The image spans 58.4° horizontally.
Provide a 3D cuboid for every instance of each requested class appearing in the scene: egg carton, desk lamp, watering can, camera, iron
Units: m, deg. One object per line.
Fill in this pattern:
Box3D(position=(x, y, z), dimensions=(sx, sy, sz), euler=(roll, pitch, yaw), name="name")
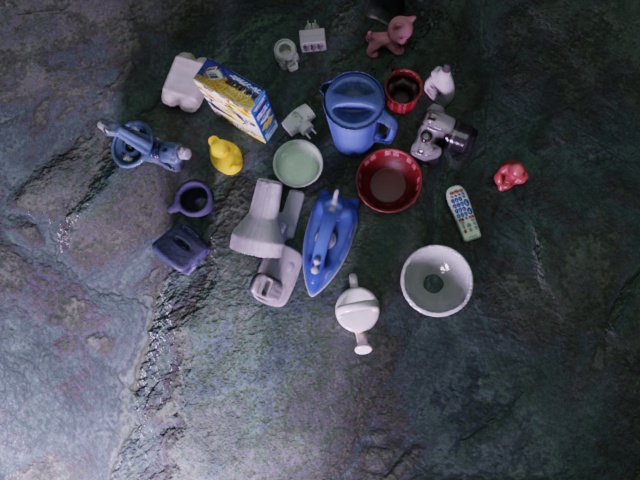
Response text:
Box3D(position=(-0.336, -0.403, 1.463), dimensions=(0.107, 0.069, 0.150), euler=(17, 82, 7), name="egg carton")
Box3D(position=(-0.120, -0.049, 1.318), dimensions=(0.118, 0.213, 0.203), euler=(13, 82, 6), name="desk lamp")
Box3D(position=(0.087, 0.163, 1.279), dimensions=(0.101, 0.194, 0.173), euler=(-30, 80, -1), name="watering can")
Box3D(position=(0.302, -0.247, 1.380), dimensions=(0.136, 0.101, 0.143), euler=(20, 83, 7), name="camera")
Box3D(position=(0.012, 0.005, 1.337), dimensions=(0.118, 0.141, 0.258), euler=(15, 82, 6), name="iron")

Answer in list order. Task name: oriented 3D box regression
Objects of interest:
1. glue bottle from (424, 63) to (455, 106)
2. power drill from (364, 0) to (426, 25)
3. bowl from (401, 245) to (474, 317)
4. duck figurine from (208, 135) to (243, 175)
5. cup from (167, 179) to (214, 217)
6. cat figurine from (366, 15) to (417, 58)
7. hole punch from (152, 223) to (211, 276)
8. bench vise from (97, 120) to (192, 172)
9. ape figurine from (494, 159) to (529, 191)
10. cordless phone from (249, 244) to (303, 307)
Box3D(position=(0.291, -0.380, 1.366), dimensions=(0.078, 0.173, 0.037), euler=(43, 86, 10), name="glue bottle")
Box3D(position=(0.159, -0.620, 1.396), dimensions=(0.229, 0.208, 0.076), euler=(26, 83, 8), name="power drill")
Box3D(position=(0.269, 0.097, 1.339), dimensions=(0.167, 0.075, 0.167), euler=(-1, 81, 4), name="bowl")
Box3D(position=(-0.239, -0.215, 1.418), dimensions=(0.077, 0.086, 0.104), euler=(-38, 80, -3), name="duck figurine")
Box3D(position=(-0.307, -0.087, 1.397), dimensions=(0.118, 0.095, 0.091), euler=(-26, 80, -1), name="cup")
Box3D(position=(0.177, -0.514, 1.424), dimensions=(0.127, 0.118, 0.067), euler=(-7, 80, 3), name="cat figurine")
Box3D(position=(-0.334, 0.017, 1.383), dimensions=(0.108, 0.091, 0.101), euler=(39, 85, 9), name="hole punch")
Box3D(position=(-0.419, -0.240, 1.366), dimensions=(0.207, 0.220, 0.121), euler=(-8, 80, 3), name="bench vise")
Box3D(position=(0.459, -0.160, 1.360), dimensions=(0.077, 0.092, 0.076), euler=(13, 82, 6), name="ape figurine")
Box3D(position=(-0.108, 0.074, 1.311), dimensions=(0.094, 0.185, 0.148), euler=(18, 82, 7), name="cordless phone")
